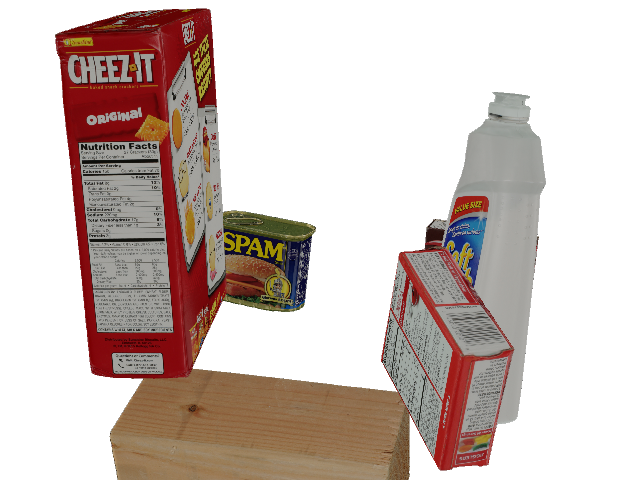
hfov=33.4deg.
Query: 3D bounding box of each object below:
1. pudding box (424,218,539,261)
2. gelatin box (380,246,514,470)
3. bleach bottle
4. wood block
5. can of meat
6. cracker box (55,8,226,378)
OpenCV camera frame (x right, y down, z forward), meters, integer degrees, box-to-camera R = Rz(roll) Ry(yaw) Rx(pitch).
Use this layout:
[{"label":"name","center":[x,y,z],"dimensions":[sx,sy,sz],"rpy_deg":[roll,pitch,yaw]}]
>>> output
[{"label":"pudding box","center":[0.161,0.032,1.091],"dimensions":[0.114,0.090,0.039],"rpy_deg":[9,23,17]},{"label":"gelatin box","center":[0.061,0.057,0.532],"dimensions":[0.030,0.073,0.089],"rpy_deg":[-5,34,-16]},{"label":"bleach bottle","center":[0.128,0.010,0.833],"dimensions":[0.068,0.251,0.103],"rpy_deg":[1,14,-18]},{"label":"wood block","center":[-0.041,0.163,0.807],"dimensions":[0.206,0.090,0.090],"rpy_deg":[5,32,14]},{"label":"can of meat","center":[-0.061,0.022,1.088],"dimensions":[0.102,0.084,0.057],"rpy_deg":[11,16,18]},{"label":"cracker box","center":[-0.111,-0.038,0.701],"dimensions":[0.072,0.214,0.164],"rpy_deg":[-1,16,4]}]
